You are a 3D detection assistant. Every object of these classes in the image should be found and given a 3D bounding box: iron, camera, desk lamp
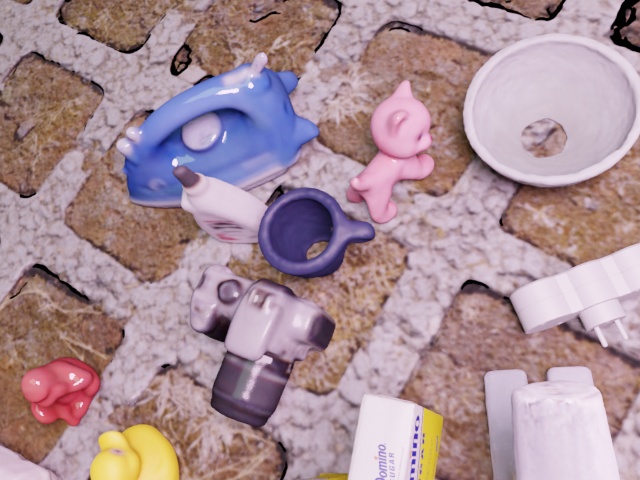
[{"bbox_3d":[-0.141,-0.121,0.657,0.258,0.142,0.118,-25,67,7],"label":"iron"},{"bbox_3d":[-0.076,0.108,0.583,0.142,0.101,0.137,18,78,21],"label":"camera"},{"bbox_3d":[0.175,0.188,0.423,0.117,0.214,0.203,-7,70,14],"label":"desk lamp"}]

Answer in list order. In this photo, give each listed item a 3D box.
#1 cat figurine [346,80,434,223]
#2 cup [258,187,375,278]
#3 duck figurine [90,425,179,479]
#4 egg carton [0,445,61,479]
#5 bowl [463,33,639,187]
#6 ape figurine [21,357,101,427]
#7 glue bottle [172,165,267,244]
[{"bbox_3d":[0.073,-0.095,0.600,0.067,0.118,0.128,36,84,24],"label":"cat figurine"},{"bbox_3d":[0.005,0.002,0.599,0.117,0.095,0.092,-2,71,16],"label":"cup"},{"bbox_3d":[-0.195,0.240,0.581,0.077,0.086,0.104,-27,67,6],"label":"duck figurine"},{"bbox_3d":[-0.360,0.280,0.624,0.150,0.069,0.107,15,77,20],"label":"egg carton"},{"bbox_3d":[0.233,-0.121,0.586,0.167,0.075,0.167,-5,71,14],"label":"bowl"},{"bbox_3d":[-0.291,0.163,0.631,0.077,0.092,0.076,-21,67,9],"label":"ape figurine"},{"bbox_3d":[-0.109,-0.038,0.602,0.078,0.173,0.037,-4,71,15],"label":"glue bottle"}]
